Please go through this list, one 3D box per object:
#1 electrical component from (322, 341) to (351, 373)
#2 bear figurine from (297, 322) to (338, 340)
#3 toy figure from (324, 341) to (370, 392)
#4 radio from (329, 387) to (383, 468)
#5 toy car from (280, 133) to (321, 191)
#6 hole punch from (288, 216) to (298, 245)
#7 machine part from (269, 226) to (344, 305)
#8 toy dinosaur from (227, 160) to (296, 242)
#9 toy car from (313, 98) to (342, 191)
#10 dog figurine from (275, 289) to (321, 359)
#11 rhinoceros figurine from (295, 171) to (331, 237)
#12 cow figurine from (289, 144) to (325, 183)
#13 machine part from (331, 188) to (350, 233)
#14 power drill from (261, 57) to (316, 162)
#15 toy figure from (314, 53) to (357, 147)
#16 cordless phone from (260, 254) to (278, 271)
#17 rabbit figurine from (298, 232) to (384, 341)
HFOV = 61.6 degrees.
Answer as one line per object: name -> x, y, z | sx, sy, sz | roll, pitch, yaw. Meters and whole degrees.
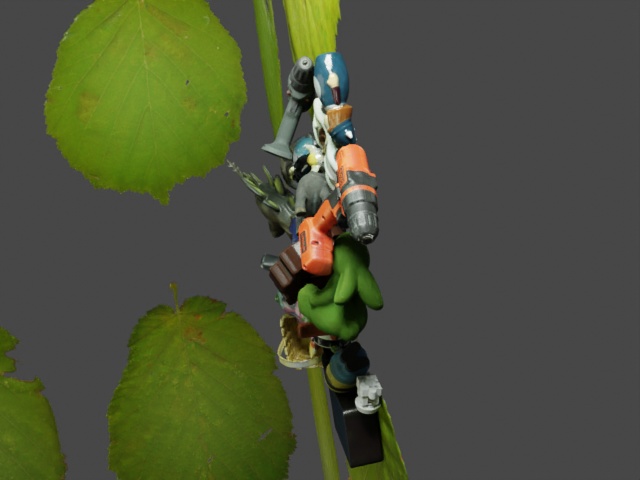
electrical component -> 0.041, 0.291, 1.293 | 0.119, 0.075, 0.048 | 97, 164, -51
bear figurine -> 0.016, 0.148, 1.120 | 0.195, 0.132, 0.120 | 85, -173, -80
toy figure -> 0.053, 0.257, 1.089 | 0.180, 0.089, 0.082 | 91, 176, -66
radio -> 0.073, 0.385, 1.166 | 0.229, 0.073, 0.131 | -166, 66, -84
toy car -> -0.046, -0.179, 1.323 | 0.109, 0.103, 0.161 | -110, 15, -61
hole punch -> -0.002, -0.003, 1.157 | 0.092, 0.116, 0.142 | 118, 143, -65
machine part -> -0.011, 0.049, 1.024 | 0.056, 0.179, 0.179 | 54, 161, 25
toy dinosaur -> -0.113, -0.097, 1.387 | 0.472, 0.105, 0.198 | 32, 159, 49
toy car -> 0.024, -0.166, 0.950 | 0.073, 0.056, 0.202 | 93, 167, -57
dog figurine -> -0.032, 0.200, 1.401 | 0.219, 0.192, 0.108 | -82, -3, -53
rhinoceros figurine -> -0.018, -0.064, 1.042 | 0.190, 0.073, 0.112 | 93, 168, -69
cow figurine -> -0.009, -0.151, 1.071 | 0.167, 0.098, 0.068 | 139, 127, -77
machine part -> 0.040, -0.064, 1.030 | 0.138, 0.039, 0.084 | 94, 171, -67
power drill -> -0.065, -0.283, 1.195 | 0.232, 0.086, 0.207 | -123, 47, -86
toy figure -> 0.026, -0.224, 0.879 | 0.064, 0.058, 0.154 | -18, -80, -58
cordless phone -> -0.062, 0.094, 1.318 | 0.147, 0.184, 0.088 | -80, 7, -49
rabbit figurine -> 0.038, 0.075, 0.919 | 0.159, 0.121, 0.170 | -125, 42, -67
